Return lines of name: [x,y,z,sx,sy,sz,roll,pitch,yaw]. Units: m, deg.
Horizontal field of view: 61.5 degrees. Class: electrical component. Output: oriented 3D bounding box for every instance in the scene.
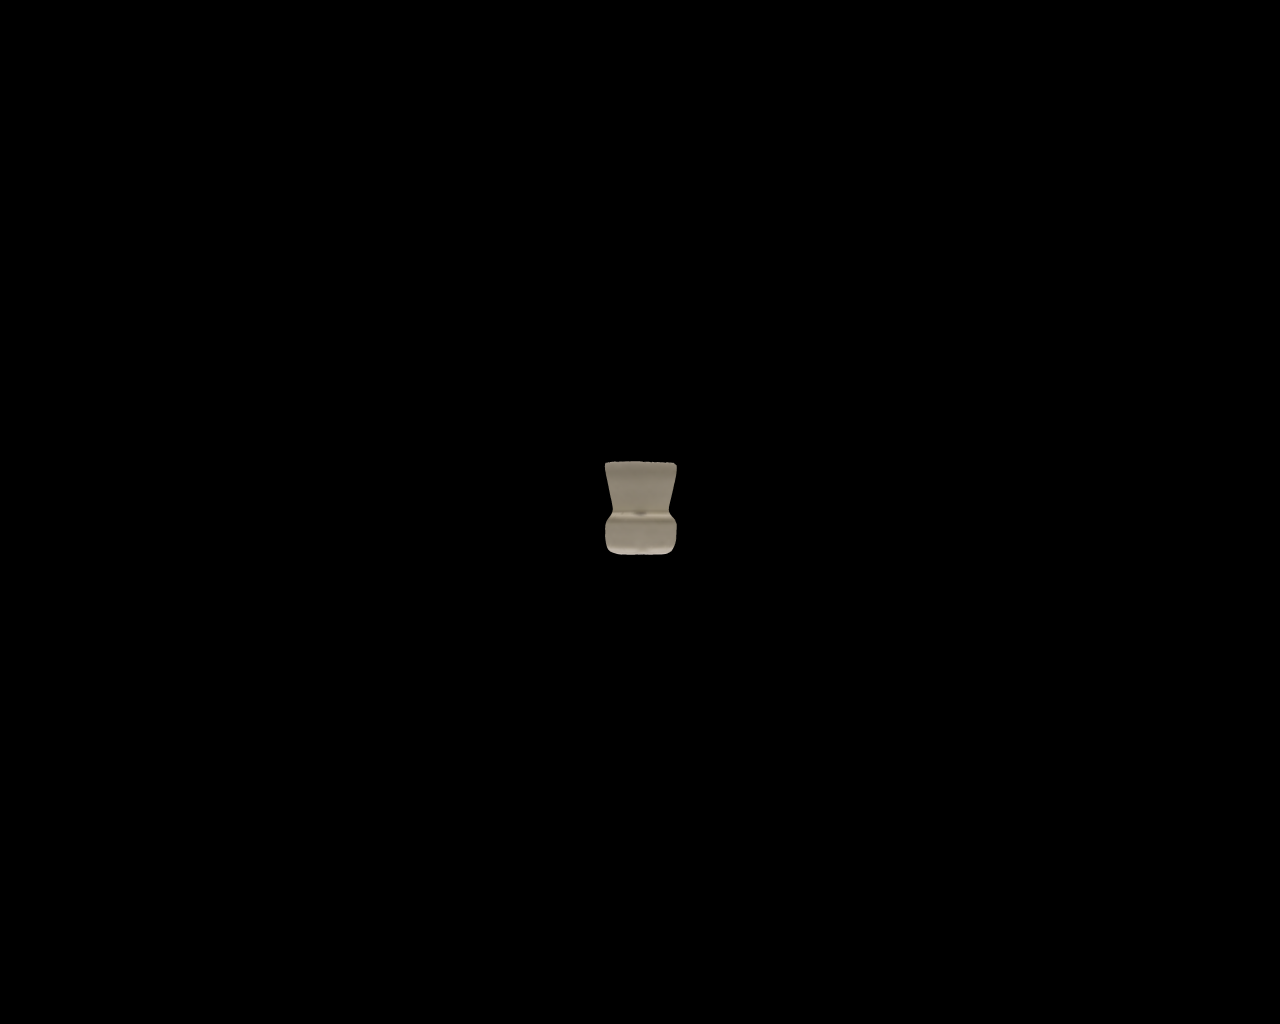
electrical component: [0.001,-0.003,0.650,0.045,0.055,0.045,0,0,0]
